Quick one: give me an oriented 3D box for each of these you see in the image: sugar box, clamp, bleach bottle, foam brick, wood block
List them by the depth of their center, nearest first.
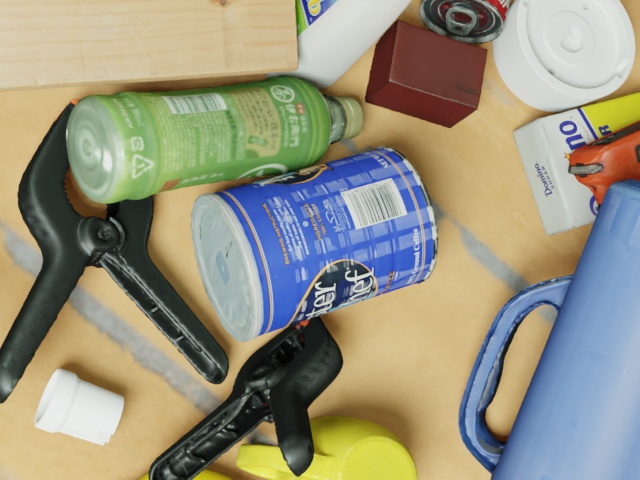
[{"bbox_3d":[-0.025,0.103,0.694,0.171,0.120,0.039,-50,125,-43],"label":"clamp"},{"bbox_3d":[-0.155,0.008,0.697,0.164,0.036,0.210,-8,73,-41],"label":"clamp"},{"bbox_3d":[0.026,-0.185,0.706,0.068,0.251,0.102,2,77,-20],"label":"bleach bottle"},{"bbox_3d":[-0.128,-0.151,0.718,0.205,0.090,0.091,-7,101,-21],"label":"wood block"},{"bbox_3d":[0.081,-0.126,0.823,0.078,0.051,0.053,16,74,-16],"label":"foam brick"},{"bbox_3d":[0.253,-0.071,0.876,0.176,0.048,0.093,-17,87,-24],"label":"sugar box"}]

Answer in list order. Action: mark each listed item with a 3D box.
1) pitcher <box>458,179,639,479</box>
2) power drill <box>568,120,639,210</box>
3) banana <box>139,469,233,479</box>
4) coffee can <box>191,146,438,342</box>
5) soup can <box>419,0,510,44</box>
[{"bbox_3d":[0.205,0.083,0.736,0.149,0.145,0.243,13,101,-16],"label":"pitcher"},{"bbox_3d":[0.284,-0.005,0.820,0.184,0.057,0.187,-23,96,-14],"label":"power drill"},{"bbox_3d":[-0.051,0.208,0.710,0.197,0.037,0.069,39,81,-8],"label":"banana"},{"bbox_3d":[-0.005,0.001,0.735,0.140,0.103,0.103,-17,85,-23],"label":"coffee can"},{"bbox_3d":[0.124,-0.217,0.849,0.068,0.069,0.102,23,71,-14],"label":"soup can"}]
